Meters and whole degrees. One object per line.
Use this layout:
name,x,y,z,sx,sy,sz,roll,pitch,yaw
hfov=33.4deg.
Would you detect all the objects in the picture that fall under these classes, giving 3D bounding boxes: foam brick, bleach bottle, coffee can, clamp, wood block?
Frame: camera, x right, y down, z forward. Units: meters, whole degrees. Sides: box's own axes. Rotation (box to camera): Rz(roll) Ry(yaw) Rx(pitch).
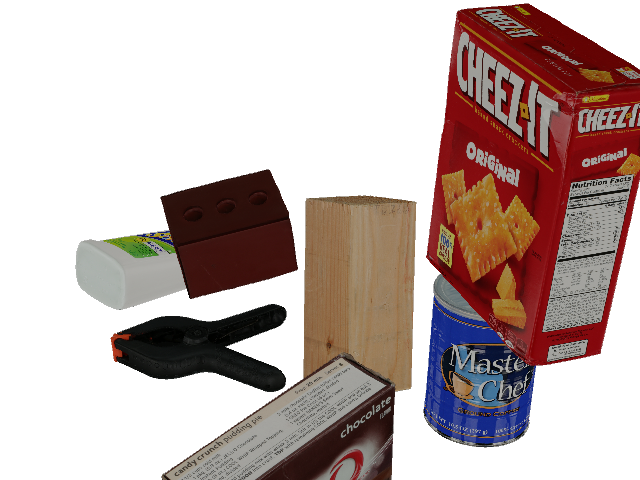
foam brick,-0.060,-0.005,0.709,0.078,0.051,0.053,-15,43,-9
bleach bottle,-0.169,0.018,1.319,0.103,0.068,0.250,25,28,38
coffee can,0.153,0.107,1.004,0.103,0.140,0.103,1,25,-1
clamp,-0.109,0.096,1.021,0.171,0.039,0.120,6,26,5
wood block,0.041,0.058,1.166,0.090,0.206,0.091,-4,10,-36

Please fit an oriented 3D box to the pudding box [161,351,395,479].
pudding box,-0.016,0.116,0.487,0.039,0.090,0.113,30,47,34

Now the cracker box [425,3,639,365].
cracker box,0.148,-0.042,0.772,0.072,0.214,0.164,-9,33,-20
